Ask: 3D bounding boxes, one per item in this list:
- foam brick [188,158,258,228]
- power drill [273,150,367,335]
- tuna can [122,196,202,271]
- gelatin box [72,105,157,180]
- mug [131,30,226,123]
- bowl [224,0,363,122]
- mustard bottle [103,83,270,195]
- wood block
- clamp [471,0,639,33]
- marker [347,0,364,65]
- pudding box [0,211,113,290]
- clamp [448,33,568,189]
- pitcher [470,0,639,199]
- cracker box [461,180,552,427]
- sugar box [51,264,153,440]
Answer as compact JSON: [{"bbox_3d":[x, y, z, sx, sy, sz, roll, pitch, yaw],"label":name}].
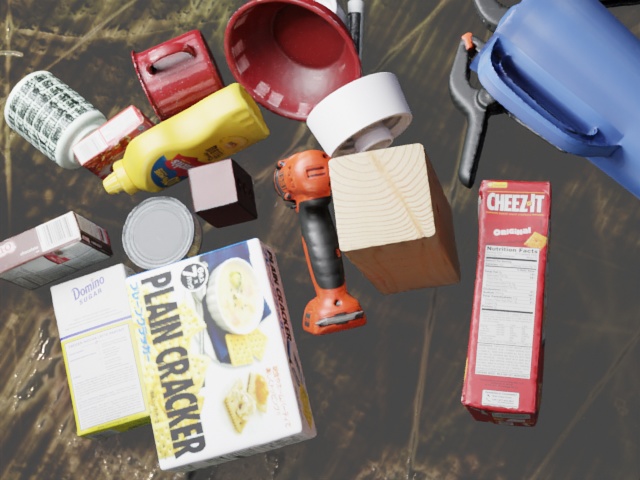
[{"bbox_3d":[-0.106,-0.050,1.176,0.051,0.078,0.053,-13,76,10],"label":"foam brick"},{"bbox_3d":[-0.007,0.001,1.110,0.057,0.184,0.187,-13,92,-8],"label":"power drill"},{"bbox_3d":[-0.177,-0.004,1.205,0.086,0.033,0.086,-3,76,13],"label":"tuna can"},{"bbox_3d":[-0.228,-0.109,1.224,0.089,0.073,0.030,-34,71,3],"label":"gelatin box"},{"bbox_3d":[-0.160,-0.192,1.207,0.081,0.117,0.093,-23,71,2],"label":"mug"},{"bbox_3d":[-0.022,-0.210,1.174,0.162,0.162,0.055,12,47,17],"label":"bowl"},{"bbox_3d":[-0.156,-0.102,1.191,0.192,0.096,0.058,-27,73,6],"label":"mustard bottle"},{"bbox_3d":[0.079,-0.015,1.051,0.090,0.206,0.091,-10,74,11],"label":"wood block"},{"bbox_3d":[0.247,-0.255,1.157,0.210,0.036,0.164,42,89,17],"label":"clamp"},{"bbox_3d":[0.039,-0.214,1.209,0.020,0.020,0.121,-1,76,14],"label":"marker"},{"bbox_3d":[-0.304,0.014,1.204,0.113,0.090,0.039,-21,74,8],"label":"pudding box"},{"bbox_3d":[0.177,-0.139,1.146,0.120,0.039,0.171,-26,67,1],"label":"clamp"},{"bbox_3d":[0.272,-0.141,1.049,0.243,0.145,0.149,42,94,4],"label":"pitcher"},{"bbox_3d":[0.182,0.066,1.027,0.072,0.164,0.213,3,77,13],"label":"cracker box"},{"bbox_3d":[-0.235,0.124,1.184,0.093,0.048,0.176,-18,69,10],"label":"sugar box"}]
